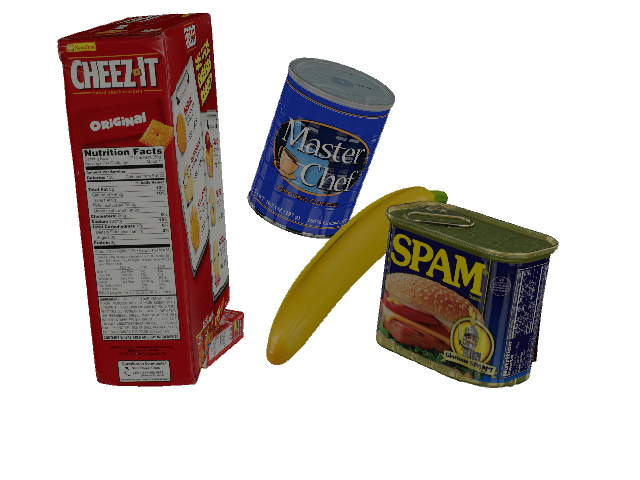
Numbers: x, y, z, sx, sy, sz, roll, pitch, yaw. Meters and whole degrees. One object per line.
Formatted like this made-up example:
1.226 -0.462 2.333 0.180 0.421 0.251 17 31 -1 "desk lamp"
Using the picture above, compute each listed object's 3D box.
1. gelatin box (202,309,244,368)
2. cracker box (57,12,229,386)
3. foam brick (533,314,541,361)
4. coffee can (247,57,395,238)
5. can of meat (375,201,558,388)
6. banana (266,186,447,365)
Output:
-0.125 0.082 0.972 0.089 0.030 0.073 9 21 21 "gelatin box"
-0.108 -0.034 0.695 0.072 0.214 0.164 -2 15 4 "cracker box"
0.167 0.069 0.982 0.051 0.078 0.053 -5 18 -24 "foam brick"
-0.001 -0.087 1.007 0.102 0.140 0.103 16 25 -8 "coffee can"
0.082 0.031 0.626 0.057 0.084 0.102 -11 23 -43 "can of meat"
0.025 0.020 0.834 0.037 0.198 0.069 45 -4 38 "banana"
